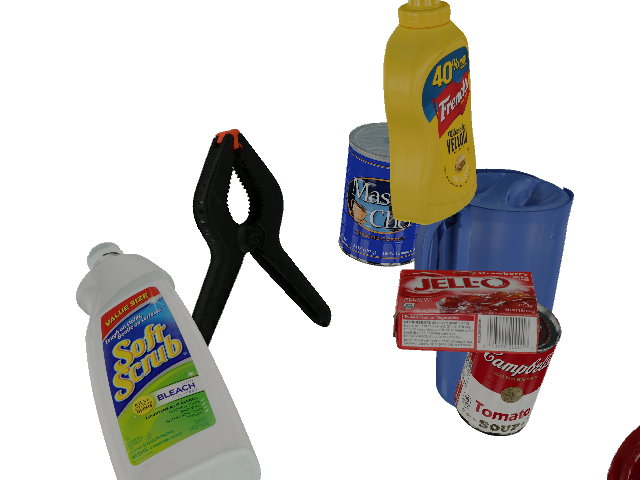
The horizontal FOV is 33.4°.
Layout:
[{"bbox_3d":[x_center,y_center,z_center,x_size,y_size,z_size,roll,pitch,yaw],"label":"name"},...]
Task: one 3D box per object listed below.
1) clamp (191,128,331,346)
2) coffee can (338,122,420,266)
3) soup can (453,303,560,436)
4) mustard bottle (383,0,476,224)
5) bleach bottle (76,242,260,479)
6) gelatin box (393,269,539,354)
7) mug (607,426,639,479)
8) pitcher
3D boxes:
[{"bbox_3d":[-0.062,0.002,0.996,0.164,0.210,0.036,-4,0,-39],"label":"clamp"},{"bbox_3d":[0.078,-0.055,1.258,0.103,0.140,0.103,4,29,-2],"label":"coffee can"},{"bbox_3d":[0.155,0.106,0.900,0.068,0.102,0.068,6,37,-5],"label":"soup can"},{"bbox_3d":[0.089,-0.116,0.869,0.058,0.191,0.096,12,31,35],"label":"mustard bottle"},{"bbox_3d":[-0.136,0.095,0.807,0.102,0.068,0.251,-24,49,-11],"label":"bleach bottle"},{"bbox_3d":[0.093,0.043,0.685,0.089,0.030,0.073,1,19,7],"label":"gelatin box"},{"bbox_3d":[0.149,0.117,0.354,0.117,0.081,0.093,5,37,8],"label":"mug"},{"bbox_3d":[0.172,0.056,1.100,0.149,0.243,0.145,5,21,8],"label":"pitcher"}]
